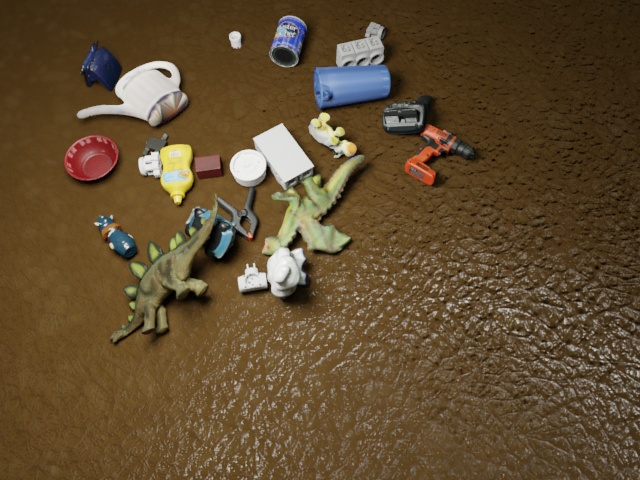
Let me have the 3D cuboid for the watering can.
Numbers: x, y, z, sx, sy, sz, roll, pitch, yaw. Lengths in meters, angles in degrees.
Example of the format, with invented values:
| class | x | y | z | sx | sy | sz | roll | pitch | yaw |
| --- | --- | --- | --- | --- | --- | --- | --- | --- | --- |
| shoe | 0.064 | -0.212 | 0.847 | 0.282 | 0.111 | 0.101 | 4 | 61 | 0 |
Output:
| class | x | y | z | sx | sy | sz | roll | pitch | yaw |
| --- | --- | --- | --- | --- | --- | --- | --- | --- | --- |
| watering can | -0.579 | -0.445 | 1.655 | 0.226 | 0.102 | 0.352 | 40 | 69 | 15 |

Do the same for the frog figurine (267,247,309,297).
| class | x | y | z | sx | sy | sz | roll | pitch | yaw |
| --- | --- | --- | --- | --- | --- | --- | --- | --- | --- |
| frog figurine | -0.101 | 0.091 | 1.378 | 0.123 | 0.161 | 0.136 | 18 | 107 | 17 |

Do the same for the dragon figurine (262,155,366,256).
| class | x | y | z | sx | sy | sz | roll | pitch | yaw |
| --- | --- | --- | --- | --- | --- | --- | --- | --- | --- |
| dragon figurine | 0.005 | -0.076 | 1.514 | 0.412 | 0.121 | 0.244 | -26 | 85 | -10 |
